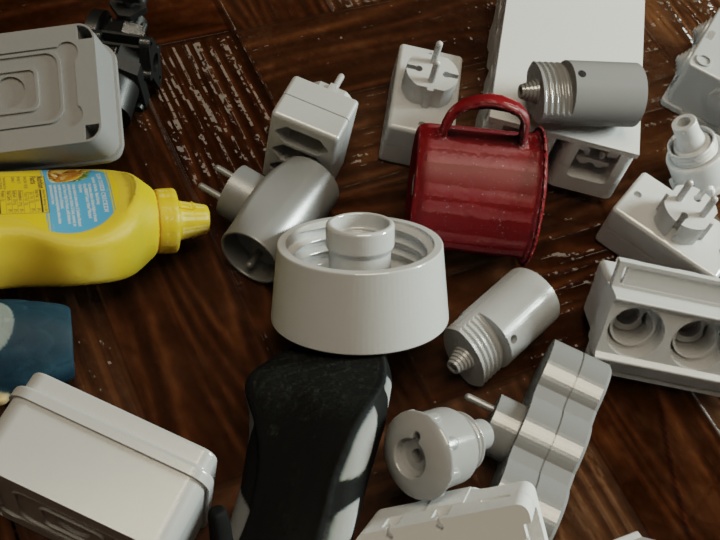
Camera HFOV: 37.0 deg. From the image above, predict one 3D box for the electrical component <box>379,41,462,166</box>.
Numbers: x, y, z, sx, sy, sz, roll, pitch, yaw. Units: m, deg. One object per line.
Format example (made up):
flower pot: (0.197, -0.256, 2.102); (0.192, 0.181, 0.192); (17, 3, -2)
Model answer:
electrical component: (0.047, -0.127, 0.759); (0.047, 0.075, 0.083); (12, 55, -4)

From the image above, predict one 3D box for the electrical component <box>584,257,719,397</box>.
electrical component: (0.209, 0.034, 0.687); (0.121, 0.078, 0.063); (11, 26, -4)

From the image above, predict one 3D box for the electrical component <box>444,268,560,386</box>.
electrical component: (0.084, 0.038, 0.675); (0.043, 0.043, 0.081); (42, 59, 17)

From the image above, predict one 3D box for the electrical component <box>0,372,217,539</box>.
electrical component: (-0.135, 0.110, 0.560); (0.113, 0.078, 0.057); (24, 58, 4)

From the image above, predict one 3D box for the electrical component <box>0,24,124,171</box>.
electrical component: (-0.210, -0.103, 0.673); (0.113, 0.057, 0.078); (-7, 81, 2)

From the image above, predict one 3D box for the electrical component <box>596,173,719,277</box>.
electrical component: (0.217, -0.032, 0.730); (0.083, 0.075, 0.047); (37, 57, 13)

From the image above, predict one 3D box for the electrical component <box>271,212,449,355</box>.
electrical component: (0.000, 0.000, 0.642); (0.108, 0.060, 0.108); (0, 22, 0)

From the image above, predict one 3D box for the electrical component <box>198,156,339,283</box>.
electrical component: (-0.066, -0.042, 0.696); (0.079, 0.044, 0.077); (30, 55, 8)

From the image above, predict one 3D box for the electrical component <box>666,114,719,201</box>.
electrical component: (0.242, -0.084, 0.775); (0.048, 0.062, 0.048); (-20, 41, 18)

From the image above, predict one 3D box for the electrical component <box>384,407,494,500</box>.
electrical component: (0.047, 0.095, 0.581); (0.062, 0.048, 0.048); (-8, 55, -45)

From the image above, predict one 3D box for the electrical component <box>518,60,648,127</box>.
electrical component: (0.145, -0.118, 0.717); (0.081, 0.043, 0.043); (0, 57, -12)

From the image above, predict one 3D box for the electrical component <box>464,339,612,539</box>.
electrical component: (0.092, 0.097, 0.632); (0.074, 0.052, 0.138); (25, 55, 6)

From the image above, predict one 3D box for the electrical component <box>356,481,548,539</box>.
electrical component: (0.050, 0.145, 0.557); (0.089, 0.056, 0.050); (-14, 90, 13)

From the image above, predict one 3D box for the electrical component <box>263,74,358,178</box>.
electrical component: (-0.027, -0.102, 0.732); (0.047, 0.065, 0.076); (23, 55, 4)

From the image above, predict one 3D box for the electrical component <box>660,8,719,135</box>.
electrical component: (0.298, -0.151, 0.844); (0.100, 0.048, 0.099); (30, 56, 9)

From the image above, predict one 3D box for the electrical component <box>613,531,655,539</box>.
electrical component: (0.115, 0.189, 0.564); (0.121, 0.079, 0.063); (-14, 90, -20)

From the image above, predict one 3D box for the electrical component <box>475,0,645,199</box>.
electrical component: (0.149, -0.148, 0.804); (0.105, 0.060, 0.186); (14, 55, -2)
